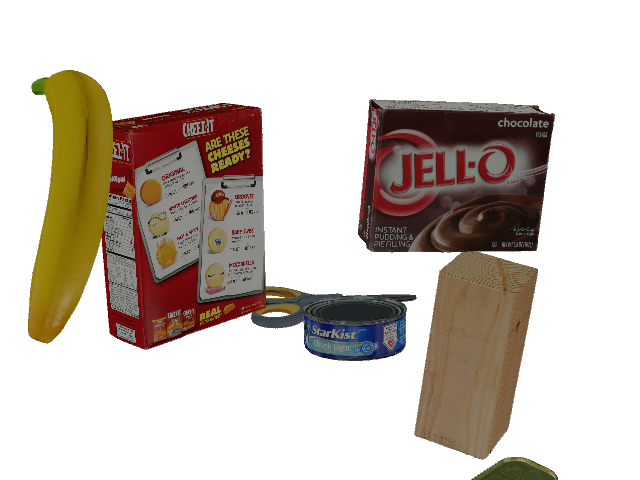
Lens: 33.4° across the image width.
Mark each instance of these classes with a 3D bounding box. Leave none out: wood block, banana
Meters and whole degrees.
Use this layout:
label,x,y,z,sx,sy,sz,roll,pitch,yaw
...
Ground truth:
label,x,y,z,sx,sy,sz,roll,pitch,yaw
wood block,0.176,0.128,1.209,0.090,0.206,0.090,16,23,24
banana,-0.153,-0.036,0.656,0.037,0.198,0.070,14,-37,-30

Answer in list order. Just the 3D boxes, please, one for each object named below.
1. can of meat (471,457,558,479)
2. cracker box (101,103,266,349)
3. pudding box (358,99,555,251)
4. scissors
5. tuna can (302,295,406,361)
label,x,y,z,sx,sy,sz,roll,pitch,yaw
can of meat,0.151,0.243,0.888,0.101,0.084,0.058,-22,27,-37
cracker box,-0.135,-0.019,1.055,0.072,0.214,0.163,13,21,42
pudding box,0.083,-0.040,0.666,0.113,0.090,0.039,-1,20,-12
scissors,0.007,0.075,1.186,0.202,0.016,0.096,3,22,2
tuna can,0.028,0.071,0.878,0.086,0.034,0.086,-1,11,0
